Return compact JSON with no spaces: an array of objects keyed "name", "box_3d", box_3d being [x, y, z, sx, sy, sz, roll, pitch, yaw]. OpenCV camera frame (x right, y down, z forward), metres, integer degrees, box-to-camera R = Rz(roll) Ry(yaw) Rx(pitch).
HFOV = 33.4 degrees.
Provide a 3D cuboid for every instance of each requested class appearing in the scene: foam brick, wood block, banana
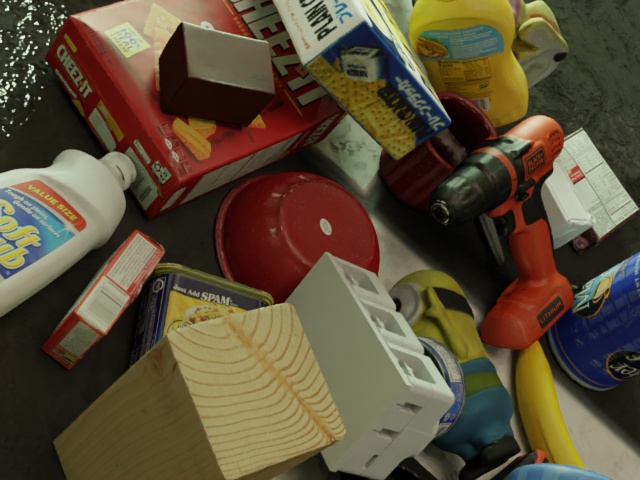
[{"name":"foam brick","box_3d":[-0.081,-0.128,0.834,0.078,0.051,0.053,8,61,-31]},{"name":"wood block","box_3d":[-0.085,0.126,0.682,0.090,0.206,0.091,-12,71,-37]},{"name":"banana","box_3d":[0.217,0.185,0.962,0.069,0.037,0.198,-8,69,-55]}]

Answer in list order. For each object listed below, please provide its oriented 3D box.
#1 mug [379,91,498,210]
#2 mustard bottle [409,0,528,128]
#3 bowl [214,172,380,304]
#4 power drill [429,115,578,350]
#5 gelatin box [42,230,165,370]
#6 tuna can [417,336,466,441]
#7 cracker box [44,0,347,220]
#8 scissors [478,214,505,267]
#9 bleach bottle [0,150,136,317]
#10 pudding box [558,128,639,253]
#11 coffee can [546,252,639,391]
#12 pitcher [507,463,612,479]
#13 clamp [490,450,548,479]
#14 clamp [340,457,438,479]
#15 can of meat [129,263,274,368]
[{"name":"mug","box_3d":[0.117,-0.071,1.007,0.117,0.082,0.093,50,49,1]},{"name":"mustard bottle","box_3d":[0.133,-0.186,0.989,0.191,0.096,0.058,65,31,-48]},{"name":"bowl","box_3d":[-0.006,0.001,0.905,0.161,0.055,0.162,15,57,-25]},{"name":"power drill","box_3d":[0.168,0.001,0.955,0.184,0.057,0.187,-33,122,-39]},{"name":"gelatin box","box_3d":[-0.156,0.043,0.771,0.030,0.073,0.089,39,49,-10]},{"name":"tuna can","box_3d":[0.070,0.119,0.849,0.033,0.086,0.086,12,55,-57]},{"name":"cracker box","box_3d":[-0.097,-0.134,0.910,0.213,0.072,0.164,-29,83,-41]},{"name":"scissors","box_3d":[0.164,-0.073,1.083,0.096,0.016,0.202,-19,76,-39]},{"name":"bleach bottle","box_3d":[-0.230,-0.005,0.758,0.102,0.068,0.250,50,47,-1]},{"name":"pudding box","box_3d":[0.276,-0.053,1.131,0.089,0.039,0.113,-29,84,-40]},{"name":"coffee can","box_3d":[0.298,0.072,1.006,0.102,0.141,0.103,16,57,-26]},{"name":"pitcher","box_3d":[0.169,0.299,0.784,0.145,0.149,0.242,22,63,-3]},{"name":"clamp","box_3d":[0.153,0.252,0.879,0.120,0.039,0.171,25,56,-26]},{"name":"clamp","box_3d":[0.032,0.188,0.810,0.209,0.036,0.164,33,25,-19]},{"name":"can of meat","box_3d":[-0.090,0.075,0.807,0.102,0.058,0.084,19,57,-23]}]
